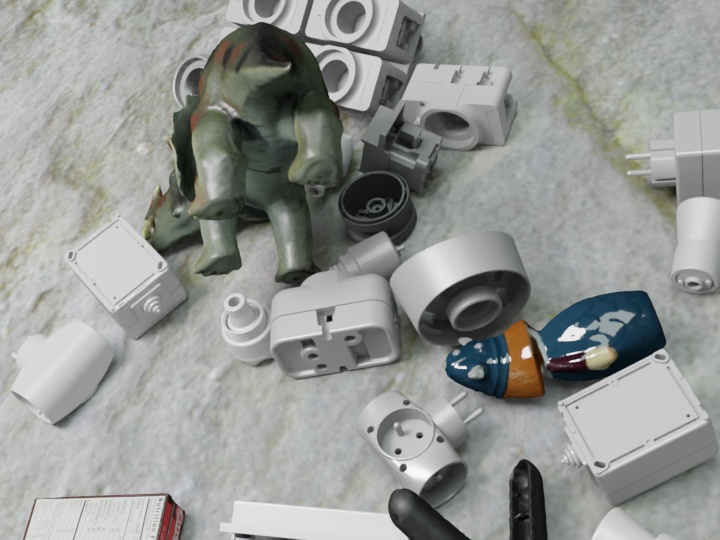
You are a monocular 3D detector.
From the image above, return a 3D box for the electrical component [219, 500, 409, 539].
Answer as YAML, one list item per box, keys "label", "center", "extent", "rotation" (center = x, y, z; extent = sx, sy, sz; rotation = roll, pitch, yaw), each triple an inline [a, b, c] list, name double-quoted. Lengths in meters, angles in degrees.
- label: "electrical component"
  center: [-0.022, 0.190, 0.708]
  extent: [0.121, 0.079, 0.063]
  rotation: [1, 74, 19]

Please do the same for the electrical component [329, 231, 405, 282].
- label: "electrical component"
  center: [0.000, 0.000, 0.871]
  extent: [0.078, 0.040, 0.040]
  rotation: [-27, 49, -4]

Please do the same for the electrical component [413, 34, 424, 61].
- label: "electrical component"
  center: [0.012, -0.229, 1.050]
  extent: [0.079, 0.044, 0.077]
  rotation: [-26, 49, -3]

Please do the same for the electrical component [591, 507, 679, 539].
- label: "electrical component"
  center: [0.174, 0.179, 0.664]
  extent: [0.055, 0.045, 0.045]
  rotation: [25, 64, 32]

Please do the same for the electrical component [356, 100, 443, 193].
- label: "electrical component"
  center: [0.035, -0.101, 0.923]
  extent: [0.064, 0.081, 0.042]
  rotation: [26, 62, 8]

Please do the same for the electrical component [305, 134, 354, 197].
- label: "electrical component"
  center: [-0.032, -0.093, 0.956]
  extent: [0.043, 0.043, 0.062]
  rotation: [4, 56, 22]

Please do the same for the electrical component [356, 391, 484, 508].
- label: "electrical component"
  center: [0.050, 0.115, 0.758]
  extent: [0.079, 0.044, 0.077]
  rotation: [-35, 50, -12]

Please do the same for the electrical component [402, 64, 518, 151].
- label: "electrical component"
  center: [0.087, -0.143, 0.952]
  extent: [0.089, 0.050, 0.055]
  rotation: [7, 55, 24]

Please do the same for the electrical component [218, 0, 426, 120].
- label: "electrical component"
  center: [-0.045, -0.212, 1.014]
  extent: [0.186, 0.060, 0.105]
  rotation: [18, 93, 30]

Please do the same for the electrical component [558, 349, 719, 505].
- label: "electrical component"
  center: [0.179, 0.109, 0.713]
  extent: [0.096, 0.061, 0.061]
  rotation: [-28, 48, 6]

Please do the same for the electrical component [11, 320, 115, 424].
- label: "electrical component"
  center: [-0.257, 0.078, 0.892]
  extent: [0.079, 0.044, 0.077]
  rotation: [23, 62, 32]

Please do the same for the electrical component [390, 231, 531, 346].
- label: "electrical component"
  center: [0.076, 0.010, 0.803]
  extent: [0.099, 0.099, 0.064]
  rotation: [-23, 55, 0]

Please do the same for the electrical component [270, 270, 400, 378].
- label: "electrical component"
  center: [-0.019, 0.040, 0.835]
  extent: [0.095, 0.053, 0.059]
  rotation: [-10, 50, 10]

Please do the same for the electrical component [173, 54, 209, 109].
- label: "electrical component"
  center: [-0.134, -0.166, 0.989]
  extent: [0.078, 0.057, 0.058]
  rotation: [-35, 69, 29]

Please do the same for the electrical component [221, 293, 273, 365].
- label: "electrical component"
  center: [-0.089, 0.043, 0.851]
  extent: [0.043, 0.062, 0.043]
  rotation: [-9, 50, 11]

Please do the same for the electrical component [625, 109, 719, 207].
- label: "electrical component"
  center: [0.247, -0.084, 0.839]
  extent: [0.077, 0.065, 0.047]
  rotation: [-3, 52, 17]

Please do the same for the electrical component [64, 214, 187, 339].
- label: "electrical component"
  center: [-0.194, 0.012, 0.918]
  extent: [0.062, 0.061, 0.096]
  rotation: [-40, 59, -13]

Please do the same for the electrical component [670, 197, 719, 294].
- label: "electrical component"
  center: [0.253, -0.016, 0.799]
  extent: [0.044, 0.044, 0.065]
  rotation: [7, 59, 23]
